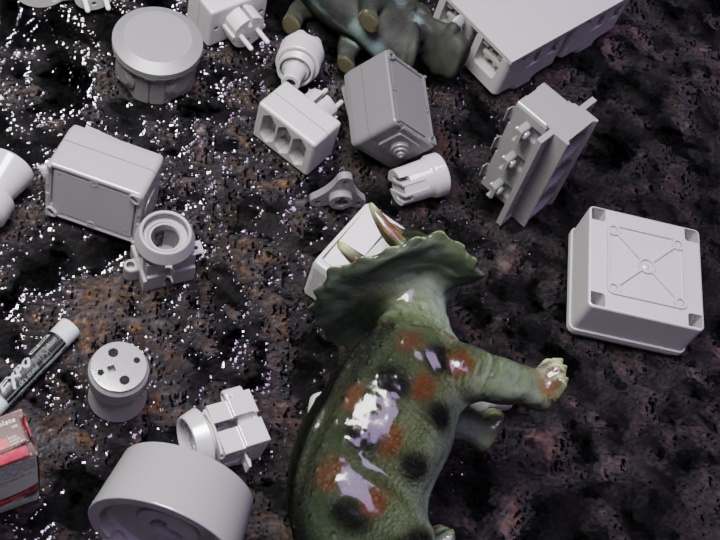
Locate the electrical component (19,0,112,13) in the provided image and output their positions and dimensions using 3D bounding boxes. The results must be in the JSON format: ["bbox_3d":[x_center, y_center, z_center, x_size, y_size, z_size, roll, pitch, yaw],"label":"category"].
[{"bbox_3d":[-0.252,-0.269,1.004,0.138,0.052,0.073,-11,63,-19],"label":"electrical component"}]

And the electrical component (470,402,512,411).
[{"bbox_3d":[0.118,0.094,0.886,0.062,0.048,0.048,0,60,-21],"label":"electrical component"}]

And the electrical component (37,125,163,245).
[{"bbox_3d":[-0.217,-0.075,0.890,0.096,0.061,0.061,19,49,-2],"label":"electrical component"}]

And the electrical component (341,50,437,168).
[{"bbox_3d":[0.025,-0.139,0.982,0.062,0.061,0.096,25,50,-46],"label":"electrical component"}]

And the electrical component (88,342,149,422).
[{"bbox_3d":[-0.182,0.084,0.810,0.045,0.055,0.045,6,59,-10],"label":"electrical component"}]

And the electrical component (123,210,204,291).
[{"bbox_3d":[-0.160,-0.017,0.875,0.066,0.055,0.048,-14,64,-21],"label":"electrical component"}]

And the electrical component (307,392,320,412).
[{"bbox_3d":[-0.026,0.127,0.832,0.044,0.044,0.065,13,53,-6],"label":"electrical component"}]

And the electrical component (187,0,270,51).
[{"bbox_3d":[-0.116,-0.238,1.022,0.066,0.047,0.076,-29,70,-27],"label":"electrical component"}]

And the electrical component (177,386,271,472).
[{"bbox_3d":[-0.105,0.124,0.812,0.055,0.048,0.066,-13,64,-29],"label":"electrical component"}]

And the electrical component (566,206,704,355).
[{"bbox_3d":[0.244,0.010,0.958,0.109,0.056,0.108,12,58,-7],"label":"electrical component"}]

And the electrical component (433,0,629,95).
[{"bbox_3d":[0.174,-0.263,1.101,0.186,0.060,0.105,-32,72,-28],"label":"electrical component"}]

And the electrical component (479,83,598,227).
[{"bbox_3d":[0.156,-0.104,0.966,0.063,0.121,0.079,43,60,16],"label":"electrical component"}]

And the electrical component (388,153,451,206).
[{"bbox_3d":[0.053,-0.081,0.976,0.046,0.040,0.040,-19,66,-17],"label":"electrical component"}]

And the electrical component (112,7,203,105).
[{"bbox_3d":[-0.185,-0.195,0.978,0.080,0.051,0.080,6,59,-10],"label":"electrical component"}]

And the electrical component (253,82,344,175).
[{"bbox_3d":[-0.046,-0.139,0.981,0.066,0.047,0.076,38,59,10],"label":"electrical component"}]

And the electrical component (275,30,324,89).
[{"bbox_3d":[-0.059,-0.192,1.007,0.043,0.043,0.062,17,46,-3],"label":"electrical component"}]

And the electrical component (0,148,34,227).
[{"bbox_3d":[-0.299,-0.065,0.876,0.045,0.045,0.055,23,58,0],"label":"electrical component"}]

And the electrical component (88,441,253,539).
[{"bbox_3d":[-0.127,0.162,0.750,0.108,0.108,0.060,21,51,-1],"label":"electrical component"}]

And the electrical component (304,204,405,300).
[{"bbox_3d":[0.000,0.000,0.901,0.062,0.061,0.096,36,58,8],"label":"electrical component"}]
